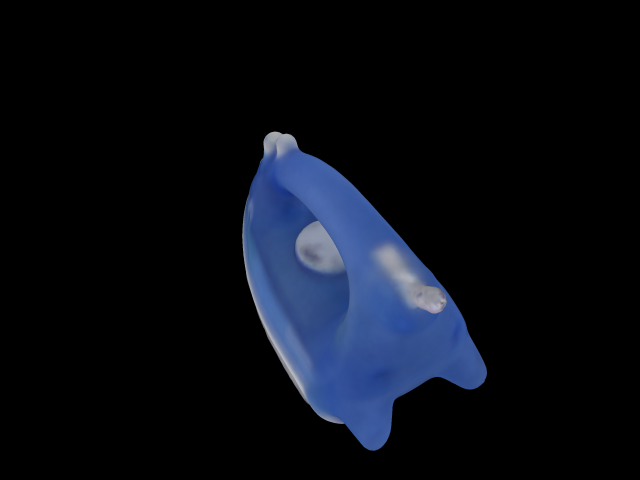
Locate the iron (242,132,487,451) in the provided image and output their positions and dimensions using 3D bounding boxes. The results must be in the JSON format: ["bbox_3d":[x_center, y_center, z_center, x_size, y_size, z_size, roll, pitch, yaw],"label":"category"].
[{"bbox_3d":[0.004,0.001,0.400,0.119,0.141,0.257,-25,54,-20],"label":"iron"}]
